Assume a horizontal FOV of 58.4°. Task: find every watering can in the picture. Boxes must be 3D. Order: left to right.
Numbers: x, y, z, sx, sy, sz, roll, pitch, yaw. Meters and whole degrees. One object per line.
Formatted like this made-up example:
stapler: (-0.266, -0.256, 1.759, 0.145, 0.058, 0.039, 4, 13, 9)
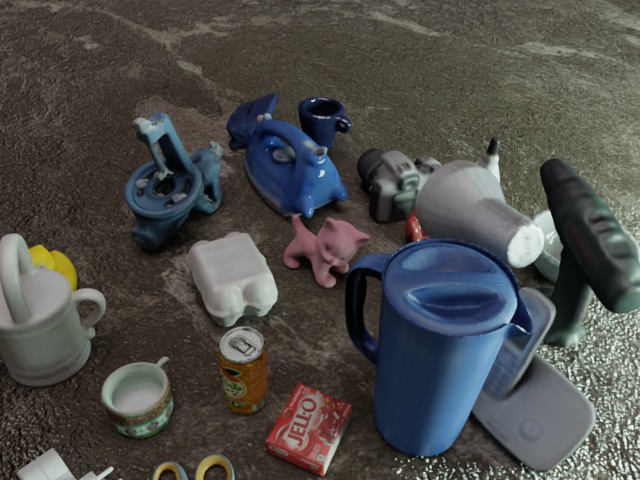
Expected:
watering can: (-0.353, 0.081, 0.680, 0.173, 0.194, 0.100, -25, 48, -29)

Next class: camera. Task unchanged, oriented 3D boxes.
camera: (0.137, -0.117, 1.017, 0.143, 0.101, 0.136, -16, 44, -21)

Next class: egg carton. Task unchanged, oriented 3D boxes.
egg carton: (-0.127, 0.053, 0.825, 0.107, 0.069, 0.150, -16, 44, -21)

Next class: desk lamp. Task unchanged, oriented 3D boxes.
desk lamp: (0.214, 0.025, 0.769, 0.118, 0.214, 0.202, -12, 43, -17)

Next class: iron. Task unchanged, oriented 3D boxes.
iron: (-0.063, -0.151, 1.012, 0.119, 0.141, 0.257, -27, 49, -30)

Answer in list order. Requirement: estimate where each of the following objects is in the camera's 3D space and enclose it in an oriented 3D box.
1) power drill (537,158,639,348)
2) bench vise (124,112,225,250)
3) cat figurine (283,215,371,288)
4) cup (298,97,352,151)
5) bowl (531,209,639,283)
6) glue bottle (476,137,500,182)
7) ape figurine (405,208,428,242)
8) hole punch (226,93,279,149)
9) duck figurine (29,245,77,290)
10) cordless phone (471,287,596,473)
power drill: (0.337, 0.031, 0.774, 0.076, 0.208, 0.229, -7, 42, -11)
bench vise: (-0.235, -0.119, 0.903, 0.121, 0.220, 0.207, 9, 41, 7)
cat figurine: (0.008, 0.003, 0.855, 0.127, 0.118, 0.067, 26, 46, 24)
cup: (0.012, -0.217, 1.130, 0.117, 0.095, 0.092, 29, 47, 27)
bowl: (0.396, 0.026, 0.887, 0.167, 0.075, 0.167, 2, 41, -1)
glue bottle: (0.268, -0.093, 0.942, 0.037, 0.173, 0.078, -18, 45, -23)
ape figurine: (0.179, -0.036, 0.932, 0.077, 0.092, 0.076, 5, 41, 3)
hole punch: (-0.135, -0.242, 1.153, 0.101, 0.091, 0.108, 6, 41, 3)
duck figurine: (-0.388, 0.045, 0.804, 0.077, 0.086, 0.104, 2, 41, -1)
cordless phone: (0.243, 0.154, 0.643, 0.094, 0.185, 0.147, -24, 48, -28)
